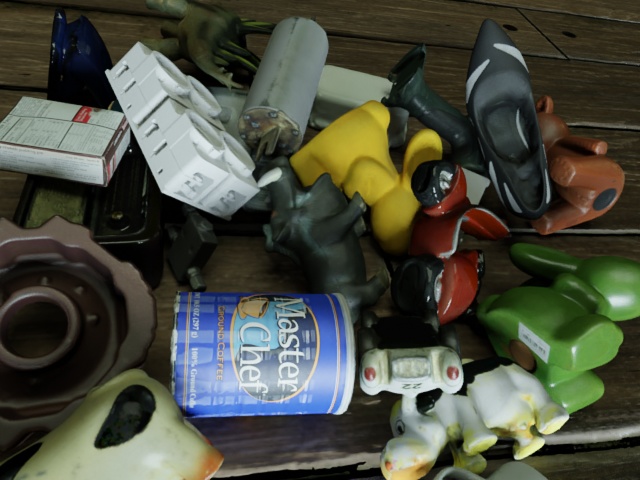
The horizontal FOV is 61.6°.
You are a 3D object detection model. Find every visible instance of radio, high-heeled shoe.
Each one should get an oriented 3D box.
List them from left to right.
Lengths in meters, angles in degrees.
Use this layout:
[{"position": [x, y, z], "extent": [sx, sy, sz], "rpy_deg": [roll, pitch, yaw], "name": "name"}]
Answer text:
[{"position": [-0.233, -0.049, 0.576], "extent": [0.131, 0.073, 0.230], "rpy_deg": [0, 45, -14], "name": "radio"}, {"position": [0.233, -0.149, 0.666], "extent": [0.086, 0.248, 0.145], "rpy_deg": [-15, 14, 18], "name": "high-heeled shoe"}]

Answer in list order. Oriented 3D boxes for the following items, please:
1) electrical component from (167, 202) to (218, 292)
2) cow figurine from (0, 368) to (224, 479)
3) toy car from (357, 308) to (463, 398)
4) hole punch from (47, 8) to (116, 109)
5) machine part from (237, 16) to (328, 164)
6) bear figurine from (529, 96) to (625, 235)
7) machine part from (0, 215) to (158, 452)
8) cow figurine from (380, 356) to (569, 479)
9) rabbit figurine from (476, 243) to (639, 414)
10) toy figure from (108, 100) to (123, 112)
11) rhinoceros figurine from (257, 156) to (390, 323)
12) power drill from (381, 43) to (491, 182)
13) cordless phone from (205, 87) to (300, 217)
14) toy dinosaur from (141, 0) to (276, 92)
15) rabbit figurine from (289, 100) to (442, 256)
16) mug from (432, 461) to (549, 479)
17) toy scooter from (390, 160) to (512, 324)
[{"position": [-0.130, 0.007, 0.551], "extent": [0.021, 0.063, 0.094], "rpy_deg": [11, 36, -44], "name": "electrical component"}, {"position": [-0.174, 0.163, 0.339], "extent": [0.195, 0.085, 0.127], "rpy_deg": [-41, 90, -18], "name": "cow figurine"}, {"position": [0.069, 0.091, 0.443], "extent": [0.074, 0.056, 0.201], "rpy_deg": [-3, -1, 6], "name": "toy car"}, {"position": [-0.317, -0.229, 0.720], "extent": [0.092, 0.115, 0.142], "rpy_deg": [5, 44, -21], "name": "hole punch"}, {"position": [-0.041, -0.186, 0.645], "extent": [0.079, 0.079, 0.243], "rpy_deg": [13, 57, -1], "name": "machine part"}, {"position": [0.325, -0.115, 0.760], "extent": [0.132, 0.120, 0.196], "rpy_deg": [-10, 46, -19], "name": "bear figurine"}, {"position": [-0.222, 0.070, 0.423], "extent": [0.179, 0.056, 0.179], "rpy_deg": [6, 71, -17], "name": "machine part"}, {"position": [0.118, 0.148, 0.467], "extent": [0.167, 0.068, 0.098], "rpy_deg": [-5, 43, -22], "name": "cow figurine"}, {"position": [0.260, 0.073, 0.552], "extent": [0.170, 0.121, 0.159], "rpy_deg": [-26, 33, -17], "name": "rabbit figurine"}, {"position": [-0.238, -0.180, 0.716], "extent": [0.064, 0.058, 0.155], "rpy_deg": [36, 23, -29], "name": "toy figure"}, {"position": [-0.001, -0.002, 0.560], "extent": [0.112, 0.073, 0.190], "rpy_deg": [-24, 79, -1], "name": "rhinoceros figurine"}, {"position": [0.191, -0.185, 0.789], "extent": [0.207, 0.086, 0.232], "rpy_deg": [41, 47, -22], "name": "power drill"}, {"position": [-0.101, -0.100, 0.661], "extent": [0.147, 0.088, 0.184], "rpy_deg": [9, 47, -6], "name": "cordless phone"}, {"position": [-0.167, -0.310, 0.818], "extent": [0.199, 0.105, 0.472], "rpy_deg": [9, 32, -9], "name": "toy dinosaur"}, {"position": [0.074, -0.068, 0.643], "extent": [0.162, 0.122, 0.173], "rpy_deg": [-34, 80, 7], "name": "rabbit figurine"}, {"position": [0.130, 0.214, 0.399], "extent": [0.110, 0.080, 0.107], "rpy_deg": [34, 36, 19], "name": "mug"}, {"position": [0.151, 0.011, 0.584], "extent": [0.135, 0.075, 0.183], "rpy_deg": [15, 80, -33], "name": "toy scooter"}]
